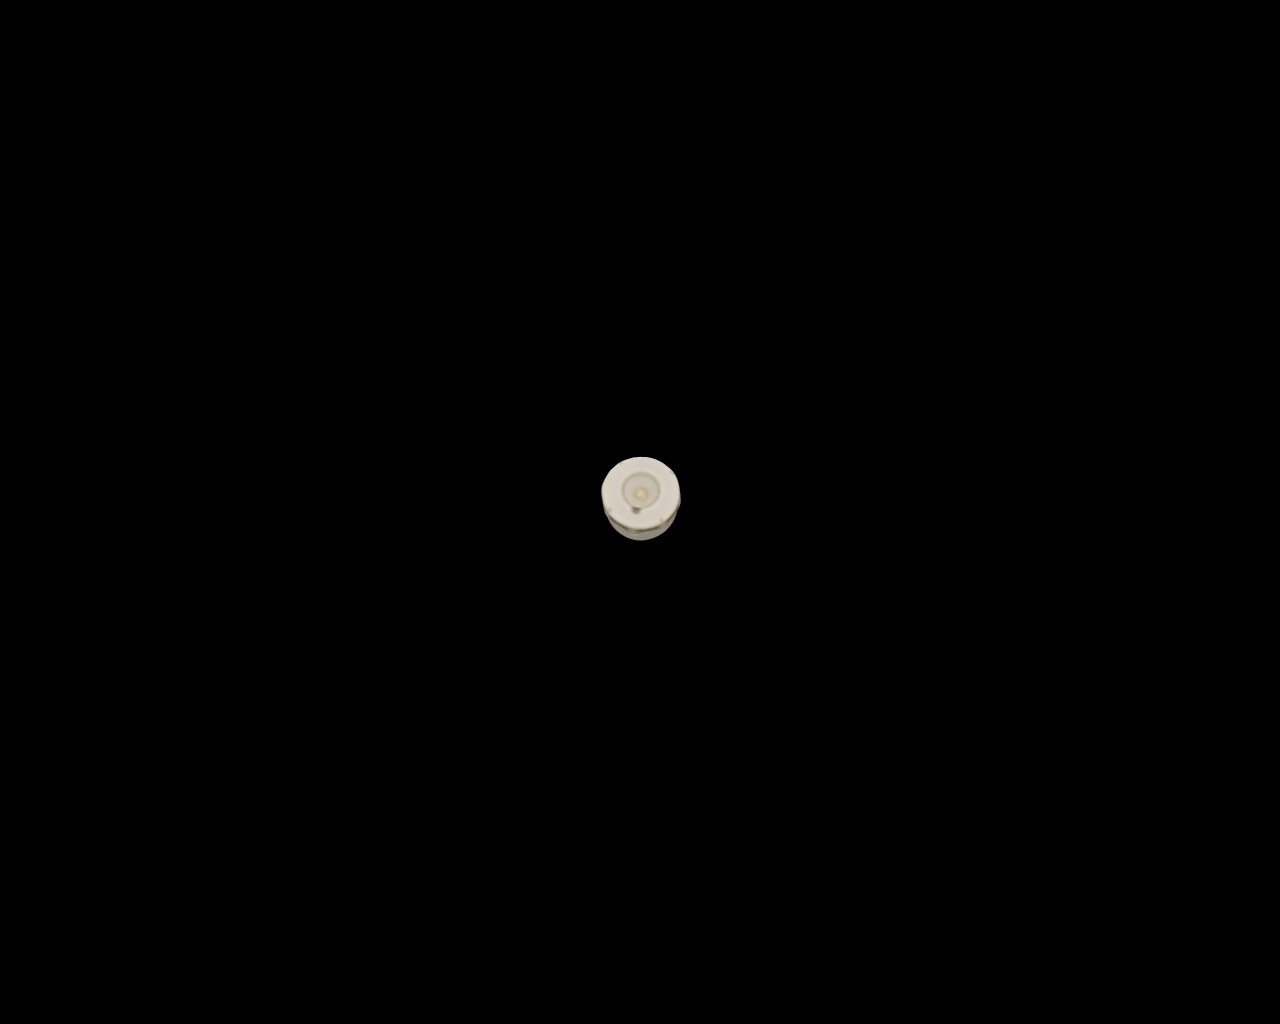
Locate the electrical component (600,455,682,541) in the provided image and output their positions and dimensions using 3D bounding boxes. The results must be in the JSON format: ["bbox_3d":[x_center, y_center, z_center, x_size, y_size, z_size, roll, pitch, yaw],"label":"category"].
[{"bbox_3d":[0.001,-0.003,0.650,0.048,0.048,0.062,0,-21,0],"label":"electrical component"}]
